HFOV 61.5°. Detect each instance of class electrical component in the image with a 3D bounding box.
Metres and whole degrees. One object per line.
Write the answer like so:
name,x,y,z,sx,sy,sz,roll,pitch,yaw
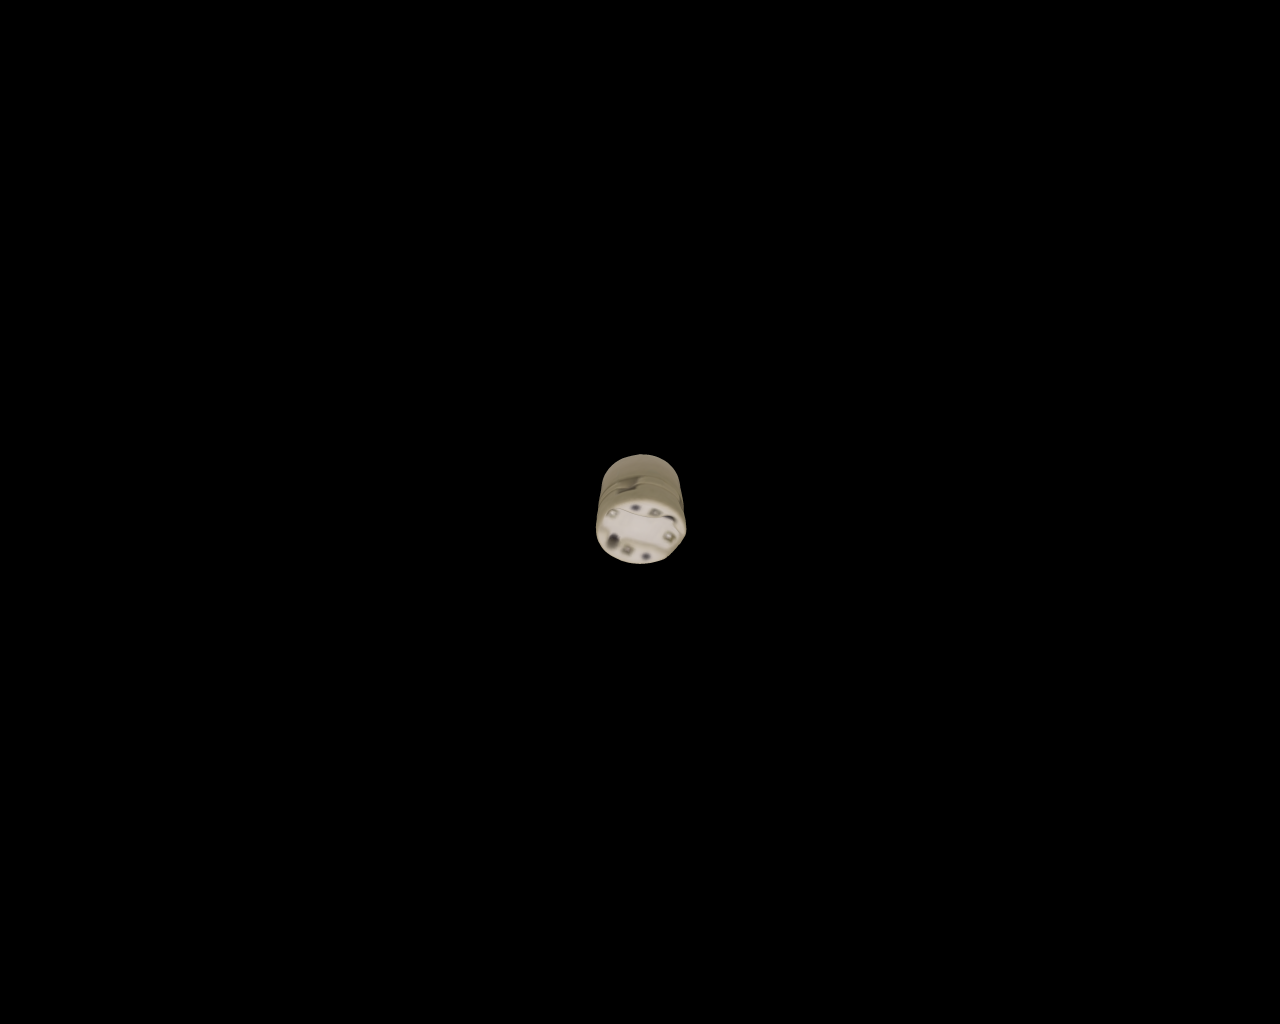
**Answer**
electrical component,0.001,-0.003,0.650,0.055,0.055,0.047,0,41,0
